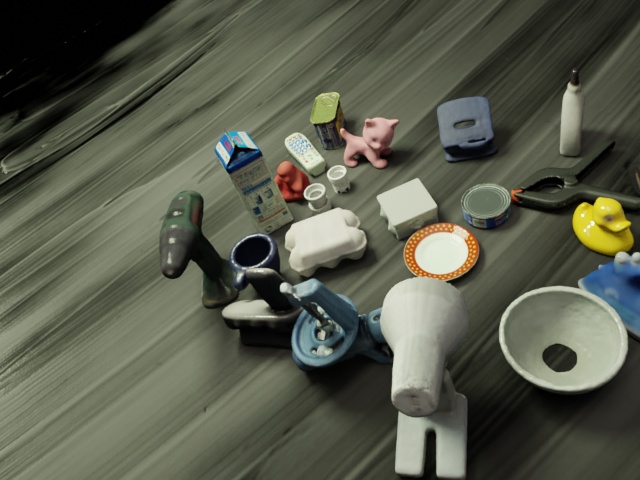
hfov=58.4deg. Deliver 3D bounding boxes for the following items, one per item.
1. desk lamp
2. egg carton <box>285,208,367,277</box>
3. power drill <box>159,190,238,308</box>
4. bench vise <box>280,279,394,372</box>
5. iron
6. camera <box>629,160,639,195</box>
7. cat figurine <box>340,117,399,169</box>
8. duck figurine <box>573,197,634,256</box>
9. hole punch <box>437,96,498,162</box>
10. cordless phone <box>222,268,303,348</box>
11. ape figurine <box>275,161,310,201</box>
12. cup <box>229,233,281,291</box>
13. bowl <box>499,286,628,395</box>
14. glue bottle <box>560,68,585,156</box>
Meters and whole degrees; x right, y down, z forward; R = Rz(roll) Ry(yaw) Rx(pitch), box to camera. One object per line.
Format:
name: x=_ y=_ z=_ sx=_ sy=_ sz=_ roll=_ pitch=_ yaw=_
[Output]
desk lamp: x=0.143 y=0.186 z=0.767 sx=0.117 sy=0.214 sz=0.203 roll=-4 pitch=50 yaw=18
egg carton: x=0.010 y=0.004 z=1.070 sx=0.150 sy=0.070 sz=0.107 roll=-21 pitch=47 yaw=3
power drill: x=-0.222 y=0.028 z=1.041 sx=0.075 sy=0.209 sz=0.229 roll=-17 pitch=47 yaw=6
bench vise: x=0.035 y=0.110 z=0.867 sx=0.207 sy=0.220 sz=0.121 roll=-27 pitch=47 yaw=-2
iron: x=0.484 y=0.074 z=0.784 sx=0.257 sy=0.142 sz=0.119 roll=25 pitch=63 yaw=35
camera: x=0.586 y=-0.139 z=0.955 sx=0.137 sy=0.101 sz=0.143 roll=-22 pitch=47 yaw=2
cat figurine: x=0.102 y=-0.212 z=1.186 sx=0.127 sy=0.118 sz=0.067 roll=5 pitch=53 yaw=24
duck figurine: x=0.458 y=-0.034 z=0.924 sx=0.077 sy=0.086 sz=0.104 roll=-31 pitch=47 yaw=-6
hole punch: x=0.293 y=-0.222 z=1.141 sx=0.108 sy=0.091 sz=0.101 roll=-9 pitch=49 yaw=14
cordless phone: x=-0.103 y=0.097 z=0.954 sx=0.147 sy=0.185 sz=0.094 roll=-4 pitch=50 yaw=17
ape figurine: x=-0.063 y=-0.126 z=1.192 sx=0.076 sy=0.092 sz=0.077 roll=-35 pitch=48 yaw=-10
cup: x=-0.114 y=0.059 z=1.052 sx=0.091 sy=0.095 sz=0.118 roll=7 pitch=54 yaw=26
bowl: x=0.343 y=0.153 z=0.815 sx=0.167 sy=0.075 sz=0.167 roll=-10 pitch=49 yaw=12
glue bottle: x=0.458 y=-0.238 z=1.037 sx=0.037 sy=0.173 sz=0.078 roll=5 pitch=53 yaw=24
